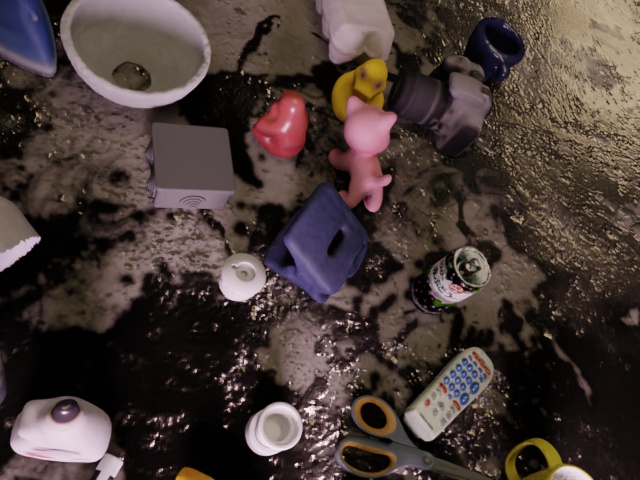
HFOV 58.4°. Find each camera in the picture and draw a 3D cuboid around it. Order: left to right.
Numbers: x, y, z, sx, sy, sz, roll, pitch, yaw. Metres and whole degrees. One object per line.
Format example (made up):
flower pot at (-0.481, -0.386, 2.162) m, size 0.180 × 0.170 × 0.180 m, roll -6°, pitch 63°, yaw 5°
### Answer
camera at (0.179, -0.219, 0.854) m, size 0.137 × 0.100 × 0.143 m, roll 17°, pitch 59°, yaw -16°

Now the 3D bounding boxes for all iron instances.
iron at (-0.372, -0.316, 0.624) m, size 0.258 × 0.141 × 0.119 m, roll 47°, pitch 56°, yaw 3°

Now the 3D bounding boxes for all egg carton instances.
egg carton at (0.051, -0.335, 0.873) m, size 0.107 × 0.069 × 0.150 m, roll -3°, pitch 67°, yaw -26°

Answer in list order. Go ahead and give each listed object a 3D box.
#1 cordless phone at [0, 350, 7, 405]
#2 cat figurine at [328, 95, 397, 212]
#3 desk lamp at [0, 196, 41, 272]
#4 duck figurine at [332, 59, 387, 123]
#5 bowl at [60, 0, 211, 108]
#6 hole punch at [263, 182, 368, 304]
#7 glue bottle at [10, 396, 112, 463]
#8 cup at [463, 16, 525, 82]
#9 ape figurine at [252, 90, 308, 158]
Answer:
cordless phone at (-0.312, 0.102, 0.412) m, size 0.148 × 0.184 × 0.094 m, roll -22°, pitch 75°, yaw -32°
cat figurine at (0.062, -0.116, 0.737) m, size 0.067 × 0.117 × 0.127 m, roll -3°, pitch 66°, yaw -26°
desk lamp at (-0.326, -0.014, 0.448) m, size 0.203 × 0.213 × 0.118 m, roll 46°, pitch 56°, yaw 3°
duck figurine at (0.067, -0.222, 0.813) m, size 0.077 × 0.086 × 0.105 m, roll 32°, pitch 56°, yaw -7°
bowl at (-0.219, -0.218, 0.685) m, size 0.168 × 0.074 × 0.167 m, roll 11°, pitch 61°, yaw -20°
hole punch at (0.006, 0.002, 0.667) m, size 0.101 × 0.091 × 0.109 m, roll 35°, pitch 56°, yaw -5°
glue bottle at (-0.201, 0.146, 0.448) m, size 0.078 × 0.173 × 0.037 m, roll 10°, pitch 61°, yaw -20°
cup at (0.273, -0.289, 0.937) m, size 0.092 × 0.094 × 0.117 m, roll 10°, pitch 61°, yaw -20°
ape figurine at (-0.043, -0.153, 0.723) m, size 0.078 × 0.092 × 0.076 m, roll -12°, pitch 70°, yaw -29°
